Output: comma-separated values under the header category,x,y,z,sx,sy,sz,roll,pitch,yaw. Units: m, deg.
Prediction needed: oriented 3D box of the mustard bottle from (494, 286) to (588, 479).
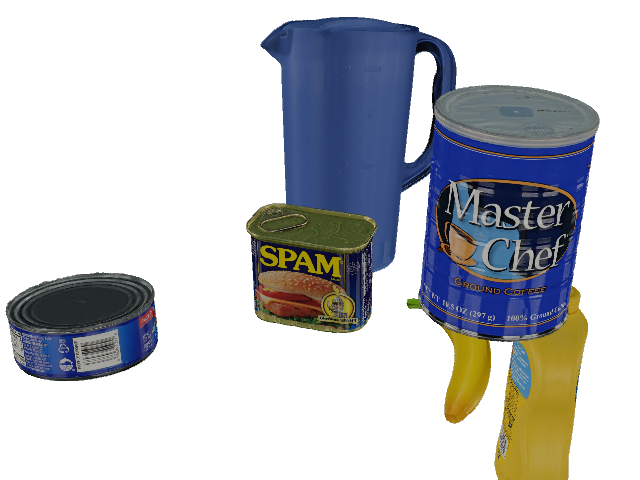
category,x,y,z,sx,sy,sz,roll,pitch,yaw
mustard bottle,0.178,0.109,0.857,0.058,0.192,0.096,3,20,2

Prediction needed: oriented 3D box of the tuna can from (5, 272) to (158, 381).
category,x,y,z,sx,sy,sz,roll,pitch,yaw
tuna can,-0.139,0.050,0.628,0.086,0.034,0.086,-3,19,1

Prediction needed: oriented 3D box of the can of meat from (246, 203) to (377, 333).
category,x,y,z,sx,sy,sz,roll,pitch,yaw
can of meat,-0.007,0.024,0.866,0.102,0.084,0.057,9,31,17

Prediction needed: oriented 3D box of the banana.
category,x,y,z,sx,sy,sz,roll,pitch,yaw
banana,0.143,0.115,1.109,0.069,0.037,0.198,-24,31,7

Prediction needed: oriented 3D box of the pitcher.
category,x,y,z,sx,sy,sz,roll,pitch,yaw
pitcher,0.035,-0.094,1.041,0.149,0.243,0.144,12,19,34

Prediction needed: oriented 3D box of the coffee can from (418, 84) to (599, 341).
category,x,y,z,sx,sy,sz,roll,pitch,yaw
coffee can,0.120,-0.020,0.700,0.103,0.140,0.103,2,26,-1
